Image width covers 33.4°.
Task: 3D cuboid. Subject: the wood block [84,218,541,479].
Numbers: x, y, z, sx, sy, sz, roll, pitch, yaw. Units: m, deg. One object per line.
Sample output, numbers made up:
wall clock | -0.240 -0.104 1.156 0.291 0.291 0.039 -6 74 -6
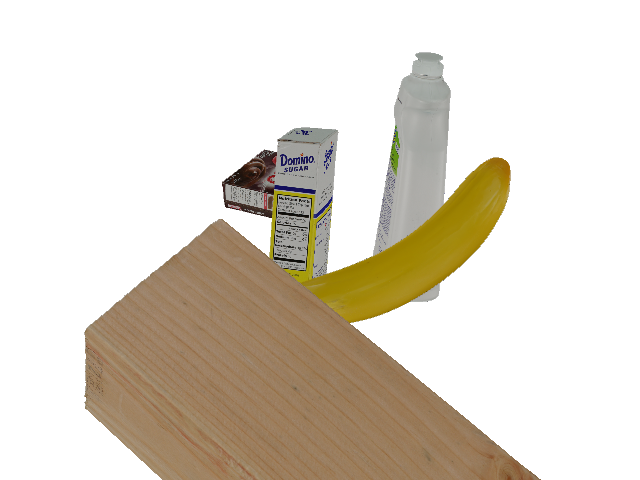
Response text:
wood block | -0.005 0.099 0.497 0.090 0.206 0.090 -42 -17 -32

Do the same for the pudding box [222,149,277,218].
pudding box | -0.055 -0.069 1.313 0.090 0.039 0.113 13 33 23

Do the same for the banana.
banana | 0.054 0.006 0.693 0.197 0.070 0.037 -27 -34 -12

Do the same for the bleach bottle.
bleach bottle | 0.100 -0.068 1.112 0.068 0.251 0.102 1 26 -8

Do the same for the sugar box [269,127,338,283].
sugar box | -0.017 -0.009 0.957 0.048 0.176 0.093 4 13 9
